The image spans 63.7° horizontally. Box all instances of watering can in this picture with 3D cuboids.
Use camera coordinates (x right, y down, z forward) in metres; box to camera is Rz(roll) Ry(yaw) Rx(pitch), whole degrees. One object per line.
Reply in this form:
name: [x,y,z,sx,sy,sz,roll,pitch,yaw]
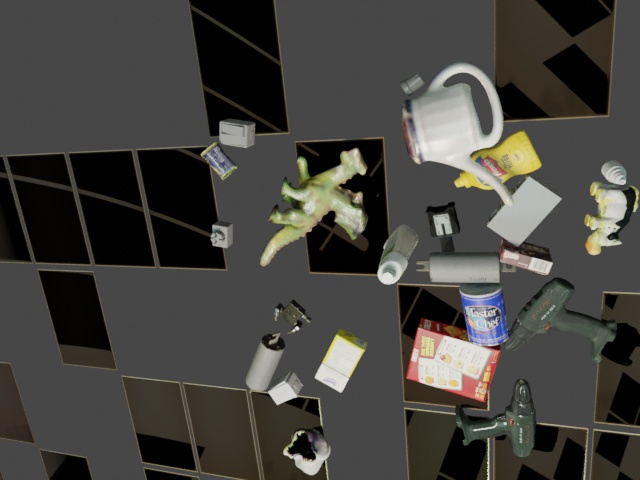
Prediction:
watering can: [0.307,-0.227,1.171,0.223,0.104,0.349,-13,84,21]

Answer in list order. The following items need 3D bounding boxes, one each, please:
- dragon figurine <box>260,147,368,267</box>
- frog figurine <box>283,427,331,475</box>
dragon figurine: [0.004,-0.068,1.352,0.243,0.124,0.403,21,115,1]
frog figurine: [-0.029,0.667,1.625,0.137,0.126,0.156,-16,140,14]
